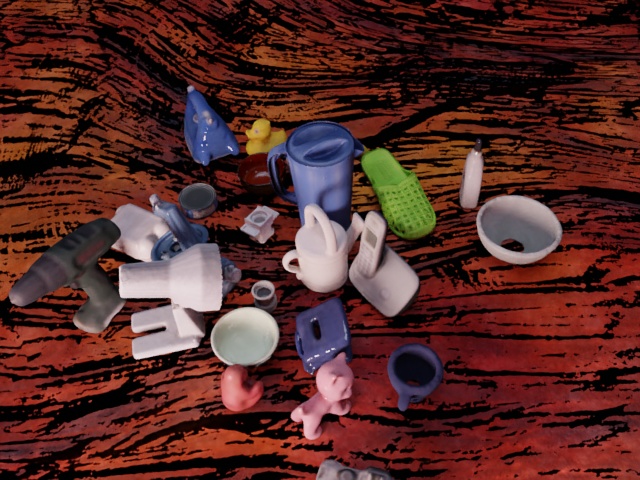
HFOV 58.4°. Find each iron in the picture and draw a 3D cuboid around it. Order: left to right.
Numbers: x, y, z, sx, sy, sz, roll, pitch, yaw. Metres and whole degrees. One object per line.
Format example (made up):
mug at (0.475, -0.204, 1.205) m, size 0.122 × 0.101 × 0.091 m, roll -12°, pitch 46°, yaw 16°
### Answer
iron at (-0.290, -0.304, 1.413) m, size 0.119 × 0.141 × 0.257 m, roll -22°, pitch 52°, yaw -14°

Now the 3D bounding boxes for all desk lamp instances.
desk lamp at (-0.261, 0.106, 1.022) m, size 0.203 × 0.214 × 0.117 m, roll -13°, pitch 51°, yaw -7°

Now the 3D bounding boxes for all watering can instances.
watering can at (0.009, 0.003, 1.106) m, size 0.100 × 0.194 × 0.173 m, roll 31°, pitch 58°, yaw 26°

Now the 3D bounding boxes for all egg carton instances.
egg carton at (-0.391, -0.014, 1.224) m, size 0.150 × 0.069 × 0.107 m, roll 21°, pitch 54°, yaw 19°

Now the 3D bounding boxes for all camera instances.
camera at (0.053, 0.405, 0.829) m, size 0.143 × 0.101 × 0.137 m, roll 10°, pitch 52°, yaw 12°

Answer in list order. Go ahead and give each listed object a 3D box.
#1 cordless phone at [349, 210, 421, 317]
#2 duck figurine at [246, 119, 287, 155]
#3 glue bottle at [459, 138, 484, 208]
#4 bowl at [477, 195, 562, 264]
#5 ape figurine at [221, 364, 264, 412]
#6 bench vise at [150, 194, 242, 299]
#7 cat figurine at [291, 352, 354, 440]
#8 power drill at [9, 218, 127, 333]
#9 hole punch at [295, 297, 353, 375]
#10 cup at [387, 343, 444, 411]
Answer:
cordless phone at (0.123, 0.042, 1.072) m, size 0.094 × 0.185 × 0.147 m, roll -33°, pitch 56°, yaw -22°
duck figurine at (-0.134, -0.257, 1.400) m, size 0.104 × 0.086 × 0.077 m, roll -14°, pitch 51°, yaw -8°
glue bottle at (0.328, -0.151, 1.229) m, size 0.037 × 0.173 × 0.078 m, roll 1°, pitch 50°, yaw 4°
bowl at (0.399, -0.009, 1.171) m, size 0.167 × 0.075 × 0.167 m, roll -2°, pitch 50°, yaw 2°
ape figurine at (-0.139, 0.245, 0.979) m, size 0.077 × 0.092 × 0.076 m, roll 33°, pitch 59°, yaw 27°
bench vise at (-0.240, 0.005, 1.101) m, size 0.207 × 0.220 × 0.121 m, roll 9°, pitch 51°, yaw 11°
cat figurine at (0.009, 0.252, 0.948) m, size 0.128 × 0.118 × 0.067 m, roll -36°, pitch 57°, yaw -24°
power drill at (-0.443, 0.078, 1.059) m, size 0.075 × 0.209 × 0.230 m, roll 17°, pitch 53°, yaw 17°
hole punch at (0.005, 0.171, 1.033) m, size 0.101 × 0.091 × 0.108 m, roll -10°, pitch 50°, yaw -5°
cup at (0.154, 0.245, 0.960) m, size 0.091 × 0.095 × 0.118 m, roll 15°, pitch 53°, yaw 16°
